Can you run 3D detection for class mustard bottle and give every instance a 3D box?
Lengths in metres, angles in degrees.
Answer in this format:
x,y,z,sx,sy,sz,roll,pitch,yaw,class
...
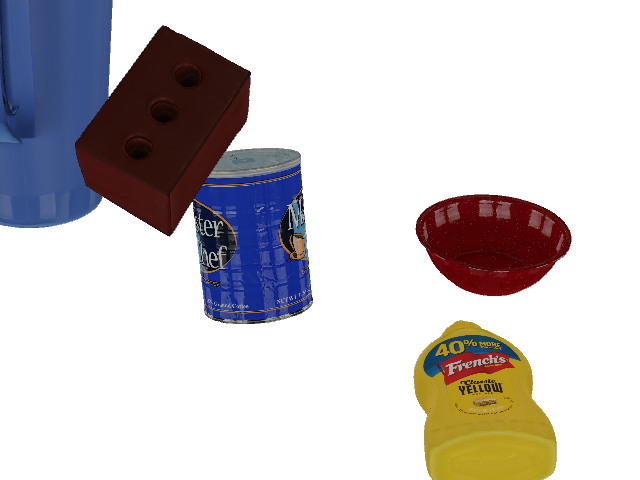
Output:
x,y,z,sx,sy,sz,roll,pitch,yaw,class
0.125,0.121,0.861,0.096,0.058,0.191,-5,26,2,mustard bottle

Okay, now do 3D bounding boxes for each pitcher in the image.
x,y,z,sx,sy,sz,roll,pitch,yaw,class
-0.216,-0.131,0.775,0.145,0.243,0.148,27,34,37,pitcher

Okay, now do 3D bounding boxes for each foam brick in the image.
x,y,z,sx,sy,sz,roll,pitch,yaw,class
-0.076,-0.053,0.523,0.053,0.078,0.051,29,-19,5,foam brick

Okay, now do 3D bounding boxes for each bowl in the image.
x,y,z,sx,sy,sz,roll,pitch,yaw,class
0.180,0.011,1.126,0.162,0.055,0.162,0,31,0,bowl

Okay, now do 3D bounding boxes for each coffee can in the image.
x,y,z,sx,sy,sz,roll,pitch,yaw,class
-0.063,-0.006,0.975,0.103,0.140,0.103,-4,15,1,coffee can
